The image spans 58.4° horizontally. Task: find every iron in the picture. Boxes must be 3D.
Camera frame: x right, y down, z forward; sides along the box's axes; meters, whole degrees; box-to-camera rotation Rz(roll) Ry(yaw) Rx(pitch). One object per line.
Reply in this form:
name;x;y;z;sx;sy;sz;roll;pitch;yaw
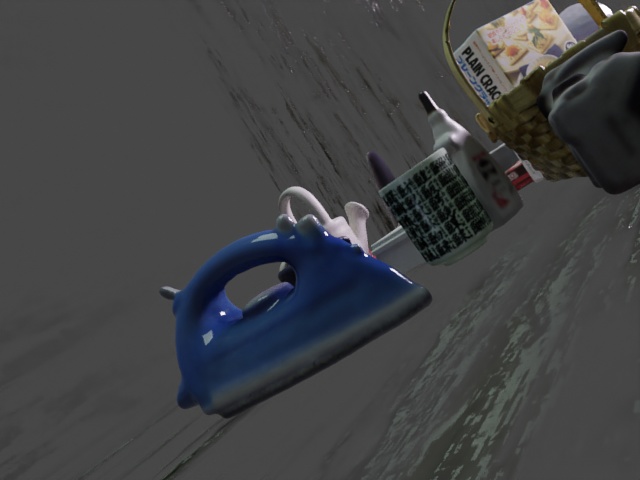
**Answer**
iron;-0.041;0.052;0.511;0.258;0.141;0.119;-35;-2;30

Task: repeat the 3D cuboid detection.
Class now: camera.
camera;0.241;-0.114;0.424;0.136;0.101;0.143;-34;-2;24

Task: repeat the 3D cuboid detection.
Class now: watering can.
watering can;0.007;0.004;0.862;0.100;0.194;0.173;-35;-2;37

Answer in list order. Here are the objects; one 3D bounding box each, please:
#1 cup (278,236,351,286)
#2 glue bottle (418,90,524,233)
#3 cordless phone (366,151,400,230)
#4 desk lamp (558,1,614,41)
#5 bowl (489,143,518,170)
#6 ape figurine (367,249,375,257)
cup;0.015;0.053;0.755;0.118;0.095;0.091;-32;-2;-34
glue bottle;0.160;-0.094;0.642;0.037;0.173;0.078;-35;-2;40
cordless phone;0.117;-0.061;0.923;0.094;0.185;0.148;-34;-2;8
desk lamp;0.425;-0.280;0.968;0.203;0.213;0.118;-33;-2;-22
bowl;0.366;-0.150;1.144;0.167;0.074;0.167;-33;-2;-1
ape figurine;0.076;0.029;1.088;0.076;0.092;0.078;-34;-2;30
